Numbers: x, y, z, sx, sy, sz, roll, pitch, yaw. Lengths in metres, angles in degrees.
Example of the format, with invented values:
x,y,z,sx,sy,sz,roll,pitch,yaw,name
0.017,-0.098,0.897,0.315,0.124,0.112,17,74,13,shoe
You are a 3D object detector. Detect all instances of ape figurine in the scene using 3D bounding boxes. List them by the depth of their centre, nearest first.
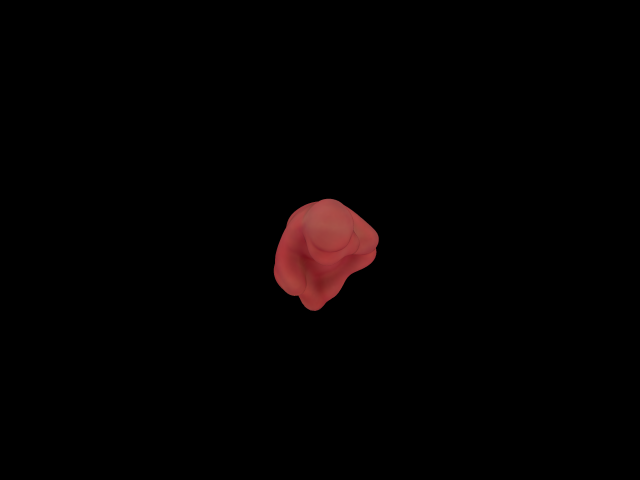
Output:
x,y,z,sx,sy,sz,roll,pitch,yaw,name
0.004,0.001,0.400,0.078,0.092,0.076,-7,70,-2,ape figurine
